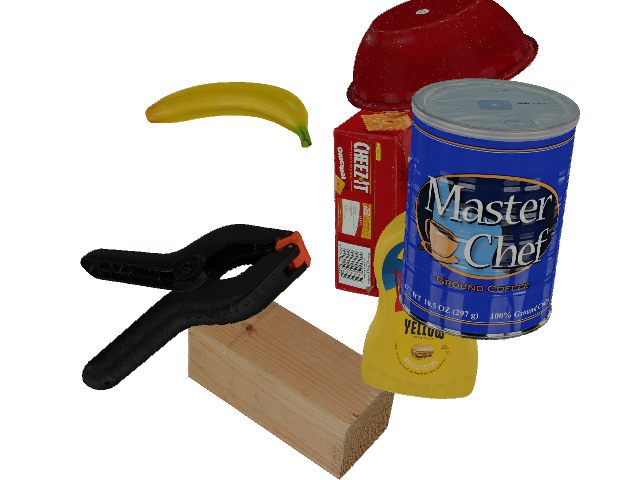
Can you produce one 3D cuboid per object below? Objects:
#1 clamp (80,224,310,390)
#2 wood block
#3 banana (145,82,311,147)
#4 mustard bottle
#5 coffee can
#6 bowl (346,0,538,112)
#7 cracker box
[{"bbox_3d":[-0.091,0.040,0.731,0.171,0.120,0.039,-14,-37,13],"label":"clamp"},{"bbox_3d":[-0.032,0.143,1.121,0.206,0.090,0.090,30,48,24],"label":"wood block"},{"bbox_3d":[-0.094,-0.147,1.173,0.198,0.037,0.069,9,45,18],"label":"banana"},{"bbox_3d":[0.090,0.032,0.872,0.096,0.192,0.058,8,18,6],"label":"mustard bottle"},{"bbox_3d":[0.105,-0.022,0.685,0.103,0.140,0.103,1,25,-1],"label":"coffee can"},{"bbox_3d":[0.092,-0.162,0.871,0.162,0.055,0.162,-15,25,7],"label":"bowl"},{"bbox_3d":[0.088,-0.062,1.045,0.072,0.164,0.213,12,28,25],"label":"cracker box"}]
